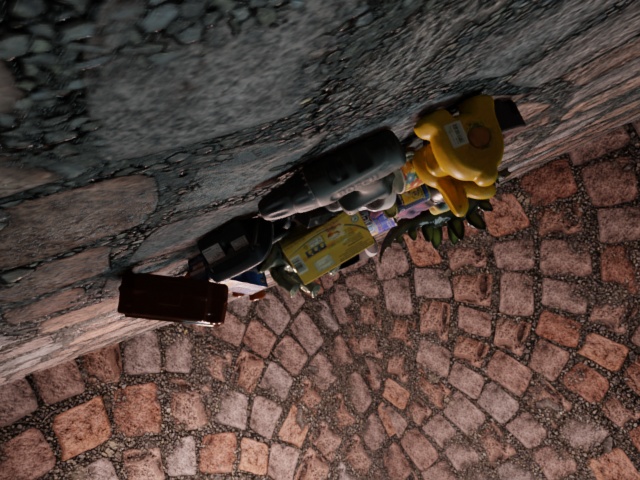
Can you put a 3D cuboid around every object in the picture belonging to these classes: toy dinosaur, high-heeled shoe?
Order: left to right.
[{"bbox_3d":[-0.086,0.045,1.331,0.131,0.192,0.404,-58,151,1],"label":"toy dinosaur"},{"bbox_3d":[0.061,0.039,1.404,0.145,0.086,0.248,-31,176,-11],"label":"high-heeled shoe"},{"bbox_3d":[0.318,-0.085,1.377,0.471,0.198,0.105,-23,171,-19],"label":"toy dinosaur"}]

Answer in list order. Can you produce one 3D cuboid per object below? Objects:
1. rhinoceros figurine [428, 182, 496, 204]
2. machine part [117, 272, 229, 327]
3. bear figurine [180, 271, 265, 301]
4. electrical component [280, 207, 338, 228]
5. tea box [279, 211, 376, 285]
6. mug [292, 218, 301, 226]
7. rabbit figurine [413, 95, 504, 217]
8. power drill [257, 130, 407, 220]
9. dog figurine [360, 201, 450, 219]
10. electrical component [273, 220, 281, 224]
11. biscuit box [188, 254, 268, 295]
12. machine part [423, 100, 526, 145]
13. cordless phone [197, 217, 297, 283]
[{"bbox_3d":[0.261,-0.117,0.993,0.112,0.073,0.190,-9,175,-16],"label":"rhinoceros figurine"},{"bbox_3d":[-0.286,0.122,1.067,0.201,0.087,0.201,7,171,-8],"label":"machine part"},{"bbox_3d":[-0.253,0.116,1.360,0.120,0.131,0.196,2,-159,45],"label":"bear figurine"},{"bbox_3d":[-0.026,-0.049,1.022,0.102,0.078,0.045,-24,140,-46],"label":"electrical component"},{"bbox_3d":[0.013,0.001,1.085,0.170,0.098,0.068,-30,-157,-1],"label":"tea box"},{"bbox_3d":[-0.014,-0.035,1.138,0.107,0.081,0.109,-24,149,-7],"label":"mug"},{"bbox_3d":[0.211,-0.125,0.838,0.122,0.162,0.173,-33,-176,-19],"label":"rabbit figurine"},{"bbox_3d":[0.030,-0.090,0.852,0.232,0.086,0.207,-27,166,15],"label":"power drill"},{"bbox_3d":[0.175,-0.097,1.114,0.192,0.108,0.219,-7,-178,39],"label":"dog figurine"},{"bbox_3d":[-0.097,-0.025,1.173,0.094,0.021,0.063,-19,173,-26],"label":"electrical component"},{"bbox_3d":[-0.208,0.080,1.239,0.063,0.059,0.202,-26,156,27],"label":"biscuit box"},{"bbox_3d":[0.269,-0.185,0.956,0.179,0.056,0.179,-22,175,-2],"label":"machine part"},{"bbox_3d":[-0.132,0.003,1.039,0.147,0.088,0.184,-26,-179,27],"label":"cordless phone"}]
